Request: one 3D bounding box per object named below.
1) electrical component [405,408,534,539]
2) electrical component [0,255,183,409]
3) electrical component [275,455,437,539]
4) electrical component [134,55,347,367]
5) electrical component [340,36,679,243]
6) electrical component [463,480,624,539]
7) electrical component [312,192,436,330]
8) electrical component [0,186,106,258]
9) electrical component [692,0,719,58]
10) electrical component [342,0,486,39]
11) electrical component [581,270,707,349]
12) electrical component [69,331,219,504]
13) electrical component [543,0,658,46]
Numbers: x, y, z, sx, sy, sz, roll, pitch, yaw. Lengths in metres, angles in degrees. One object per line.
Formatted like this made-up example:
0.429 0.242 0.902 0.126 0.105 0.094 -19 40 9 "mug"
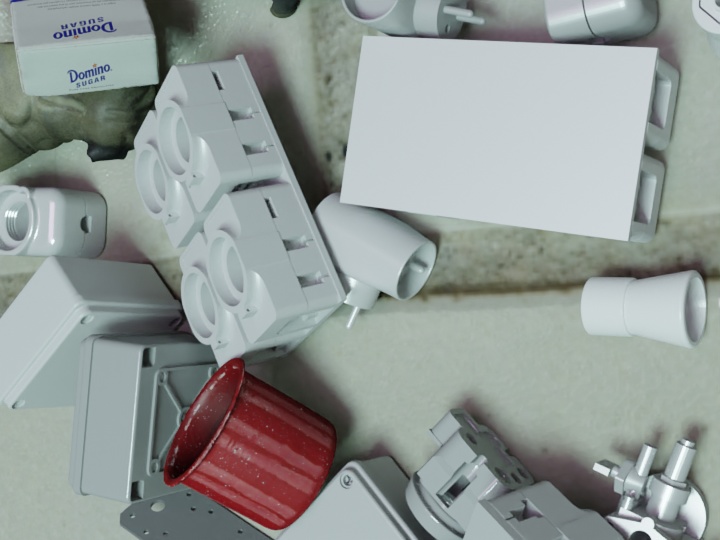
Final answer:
0.065 0.134 0.664 0.057 0.058 0.078 -49 66 17 "electrical component"
-0.206 0.047 0.794 0.108 0.109 0.056 -48 64 20 "electrical component"
0.005 0.195 0.697 0.108 0.056 0.108 -49 67 20 "electrical component"
-0.091 -0.036 0.732 0.105 0.060 0.186 -44 65 53 "electrical component"
0.089 -0.080 0.655 0.186 0.060 0.105 10 93 30 "electrical component"
0.096 0.207 0.611 0.089 0.062 0.150 43 130 41 "electrical component"
0.000 0.000 0.714 0.077 0.043 0.079 30 104 27 "electrical component"
-0.258 -0.038 0.855 0.095 0.059 0.053 2 89 30 "electrical component"
0.205 -0.139 0.587 0.044 0.065 0.044 -1 88 30 "electrical component"
0.040 -0.165 0.676 0.079 0.077 0.043 19 97 29 "electrical component"
0.162 0.022 0.622 0.065 0.044 0.044 1 89 35 "electrical component"
-0.145 0.100 0.757 0.056 0.109 0.108 6 91 28 "electrical component"
0.141 -0.183 0.632 0.059 0.054 0.095 -9 84 30 "electrical component"
